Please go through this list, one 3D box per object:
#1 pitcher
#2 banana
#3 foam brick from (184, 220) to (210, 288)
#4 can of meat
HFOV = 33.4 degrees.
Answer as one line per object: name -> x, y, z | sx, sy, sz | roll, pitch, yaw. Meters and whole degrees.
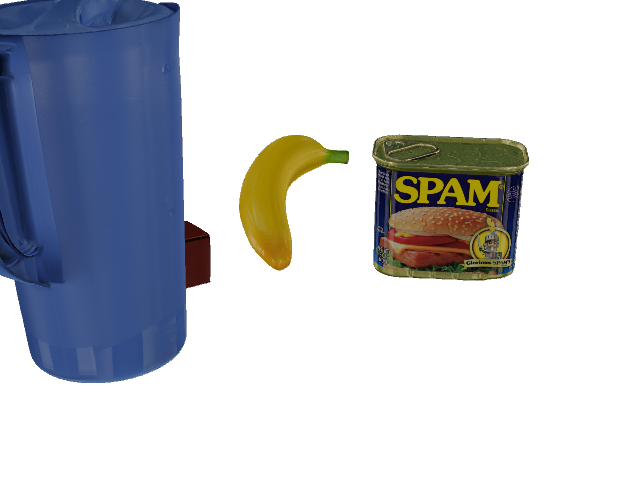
pitcher -> -0.155, -0.030, 0.688 | 0.149, 0.243, 0.145 | -8, 23, -16
banana -> -0.031, -0.043, 0.882 | 0.070, 0.037, 0.197 | 13, 35, 11
foam brick -> -0.153, 0.018, 1.049 | 0.078, 0.051, 0.053 | -13, 23, -28
can of meat -> 0.085, -0.022, 0.719 | 0.102, 0.084, 0.057 | 3, 24, 5
